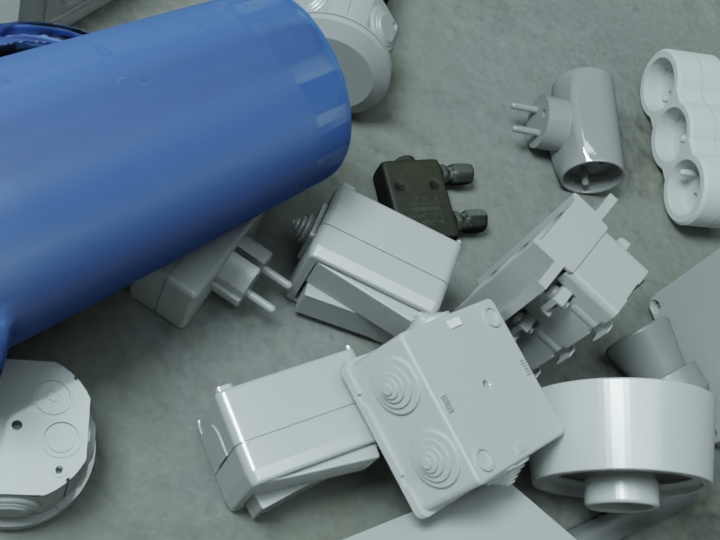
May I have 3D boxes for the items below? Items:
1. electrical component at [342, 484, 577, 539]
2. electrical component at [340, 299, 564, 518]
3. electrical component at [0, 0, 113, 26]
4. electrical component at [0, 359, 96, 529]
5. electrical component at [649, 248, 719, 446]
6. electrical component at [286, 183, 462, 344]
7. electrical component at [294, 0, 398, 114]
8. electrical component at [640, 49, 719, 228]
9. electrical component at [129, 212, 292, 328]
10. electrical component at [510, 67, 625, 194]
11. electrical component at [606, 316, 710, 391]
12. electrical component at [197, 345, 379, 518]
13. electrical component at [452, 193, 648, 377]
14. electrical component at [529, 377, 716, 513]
[{"bbox_3d":[0.036,0.174,0.538,0.150,0.061,0.089,-16,29,-25],"label":"electrical component"},{"bbox_3d":[0.051,0.069,0.563,0.100,0.048,0.099,-17,75,-48],"label":"electrical component"},{"bbox_3d":[-0.183,-0.195,0.653,0.057,0.078,0.113,46,59,3],"label":"electrical component"},{"bbox_3d":[-0.171,0.084,0.534,0.080,0.051,0.080,8,63,-16],"label":"electrical component"},{"bbox_3d":[0.249,0.041,0.670,0.056,0.108,0.108,-9,68,-26],"label":"electrical component"},{"bbox_3d":[0.000,0.000,0.630,0.096,0.061,0.061,26,59,-6],"label":"electrical component"},{"bbox_3d":[-0.016,-0.142,0.686,0.080,0.080,0.051,21,55,-9],"label":"electrical component"},{"bbox_3d":[0.255,-0.093,0.771,0.074,0.052,0.138,4,63,-17],"label":"electrical component"},{"bbox_3d":[-0.075,-0.004,0.614,0.076,0.047,0.083,34,59,-1],"label":"electrical component"},{"bbox_3d":[0.140,-0.099,0.739,0.079,0.043,0.077,8,63,-15],"label":"electrical component"},{"bbox_3d":[0.188,0.063,0.675,0.045,0.045,0.055,-21,74,-27],"label":"electrical component"},{"bbox_3d":[-0.030,0.087,0.577,0.096,0.061,0.061,-16,71,-25],"label":"electrical component"},{"bbox_3d":[0.106,0.016,0.624,0.063,0.121,0.078,43,59,1],"label":"electrical component"},{"bbox_3d":[0.147,0.104,0.607,0.108,0.108,0.060,9,68,-15],"label":"electrical component"}]
